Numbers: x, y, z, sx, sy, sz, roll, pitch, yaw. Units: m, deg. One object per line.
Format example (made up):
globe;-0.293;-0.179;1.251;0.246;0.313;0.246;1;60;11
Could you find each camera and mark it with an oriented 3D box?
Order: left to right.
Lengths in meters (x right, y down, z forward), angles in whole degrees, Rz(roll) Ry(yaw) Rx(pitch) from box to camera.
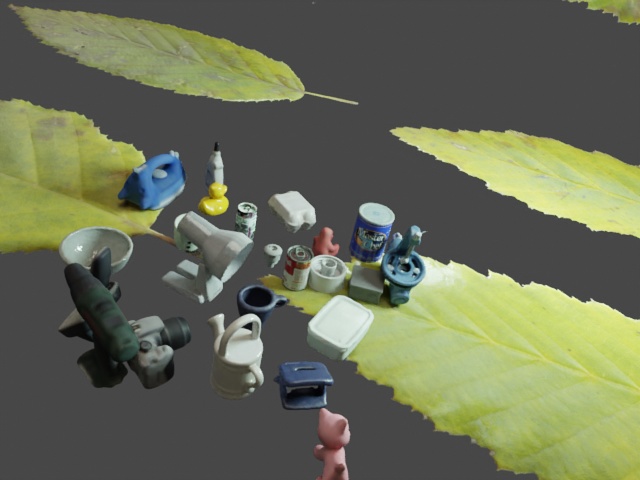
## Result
camera;-0.337;0.215;1.206;0.137;0.101;0.142;-18;46;-35

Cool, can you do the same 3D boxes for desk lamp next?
desk lamp;-0.269;0.046;1.360;0.203;0.213;0.118;24;37;15

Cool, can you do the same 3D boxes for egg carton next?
egg carton;-0.083;-0.087;1.720;0.107;0.069;0.150;-15;45;-34

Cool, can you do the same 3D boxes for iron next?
iron;-0.470;-0.194;1.680;0.118;0.141;0.259;23;37;14

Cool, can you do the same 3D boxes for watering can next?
watering can;-0.173;0.223;1.167;0.172;0.194;0.101;25;38;16

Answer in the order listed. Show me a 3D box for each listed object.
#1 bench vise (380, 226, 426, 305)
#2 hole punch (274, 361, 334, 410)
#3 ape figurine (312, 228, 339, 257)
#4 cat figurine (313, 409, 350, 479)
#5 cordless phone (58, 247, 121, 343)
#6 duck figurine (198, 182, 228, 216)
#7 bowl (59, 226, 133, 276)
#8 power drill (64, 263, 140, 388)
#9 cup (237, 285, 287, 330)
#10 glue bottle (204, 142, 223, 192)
bench vise;0.212;0.033;1.523;0.122;0.220;0.207;-3;39;-21
hole punch;-0.035;0.293;1.205;0.109;0.091;0.101;1;37;-16
ape figurine;0.015;0.006;1.607;0.077;0.092;0.076;34;41;27
cat figurine;0.028;0.386;1.076;0.067;0.118;0.127;3;37;-13
cordless phone;-0.491;0.112;1.224;0.094;0.185;0.147;15;36;3
duck figurine;-0.312;-0.127;1.688;0.077;0.086;0.105;29;39;21
bowl;-0.543;0.042;1.396;0.167;0.075;0.167;9;36;-6
power drill;-0.435;0.181;1.129;0.076;0.208;0.229;-25;50;-40
cup;-0.140;0.165;1.341;0.118;0.095;0.091;-1;38;-19
glue bottle;-0.317;-0.219;1.736;0.037;0.173;0.078;-14;44;-32
